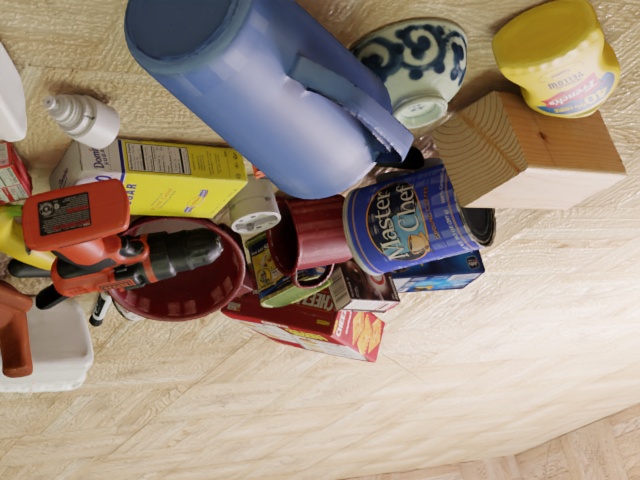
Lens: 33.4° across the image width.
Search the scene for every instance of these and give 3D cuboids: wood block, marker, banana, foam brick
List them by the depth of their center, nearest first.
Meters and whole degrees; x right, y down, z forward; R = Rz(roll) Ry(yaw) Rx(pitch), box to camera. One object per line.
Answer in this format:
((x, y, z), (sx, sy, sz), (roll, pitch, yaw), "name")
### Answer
((-0.316, -0.003, 1.116), (0.069, 0.037, 0.198), (20, 166, 5), "banana")
((0.226, -0.091, 1.130), (0.205, 0.091, 0.090), (0, 155, -48), "wood block")
((-0.120, 0.029, 1.285), (0.051, 0.078, 0.053), (-20, 158, 15), "foam brick")
((-0.290, 0.088, 1.418), (0.020, 0.020, 0.121), (-4, 157, -23), "marker")

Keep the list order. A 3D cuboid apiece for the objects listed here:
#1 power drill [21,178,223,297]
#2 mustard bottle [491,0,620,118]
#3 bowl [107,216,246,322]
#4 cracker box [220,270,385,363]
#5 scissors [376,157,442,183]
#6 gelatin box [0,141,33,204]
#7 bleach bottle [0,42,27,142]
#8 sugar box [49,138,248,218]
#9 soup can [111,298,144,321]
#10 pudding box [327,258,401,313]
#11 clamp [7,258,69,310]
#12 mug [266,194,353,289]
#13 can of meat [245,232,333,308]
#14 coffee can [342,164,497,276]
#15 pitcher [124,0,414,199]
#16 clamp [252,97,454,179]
((-0.201, 0.001, 1.067), (0.184, 0.057, 0.187), (-14, 159, 3), "power drill")
((0.238, -0.163, 1.031), (0.096, 0.058, 0.191), (-22, 158, 19), "mustard bottle")
((-0.166, 0.018, 1.209), (0.162, 0.055, 0.162), (-3, 131, -4), "bowl")
((-0.018, 0.106, 1.479), (0.164, 0.072, 0.213), (10, 167, 21), "cracker box")
((0.120, -0.059, 1.291), (0.096, 0.016, 0.201), (-9, 165, 5), "scissors")
((-0.322, -0.058, 1.002), (0.089, 0.030, 0.073), (-12, 158, -5), "gelatin box")
((-0.364, -0.100, 0.824), (0.251, 0.068, 0.102), (-10, 159, -1), "bleach bottle")
((-0.171, -0.060, 1.067), (0.175, 0.048, 0.093), (-1, 157, -32), "sugar box")
((-0.199, 0.054, 1.313), (0.102, 0.068, 0.068), (-22, 158, 23), "soup can")
((0.045, 0.036, 1.352), (0.089, 0.113, 0.039), (5, 150, -41), "pudding box")
((-0.276, 0.039, 1.269), (0.171, 0.039, 0.120), (-9, 160, -10), "clamp")
((-0.008, 0.002, 1.242), (0.081, 0.117, 0.093), (-9, -159, -25), "mug")
((-0.038, 0.029, 1.325), (0.102, 0.084, 0.057), (-28, 155, 33), "can of meat")
((0.110, -0.025, 1.182), (0.141, 0.103, 0.102), (-15, 161, 30), "coffee can")
((-0.037, -0.129, 0.844), (0.149, 0.145, 0.242), (-24, 154, 18), "pitcher")
((0.032, -0.095, 1.111), (0.210, 0.036, 0.164), (-15, 159, -5), "clamp")
